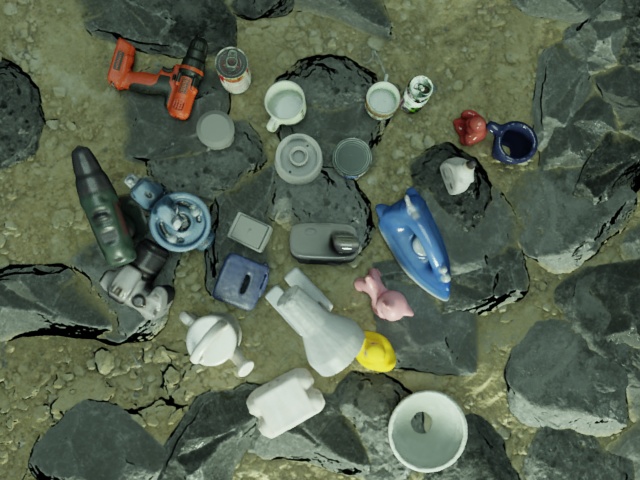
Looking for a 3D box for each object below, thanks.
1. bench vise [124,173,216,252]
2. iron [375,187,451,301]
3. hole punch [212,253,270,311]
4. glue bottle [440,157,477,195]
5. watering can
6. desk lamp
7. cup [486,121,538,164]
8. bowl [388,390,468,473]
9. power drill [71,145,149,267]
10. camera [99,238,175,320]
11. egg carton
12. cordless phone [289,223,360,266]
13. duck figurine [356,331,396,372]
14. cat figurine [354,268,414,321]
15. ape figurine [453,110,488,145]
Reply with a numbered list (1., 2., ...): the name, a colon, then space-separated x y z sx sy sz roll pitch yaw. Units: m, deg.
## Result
1. bench vise: -0.314 -0.051 1.135 0.207 0.219 0.121 22 86 -1
2. iron: 0.221 0.016 1.198 0.118 0.141 0.258 -29 88 -4
3. hole punch: -0.163 0.086 1.199 0.101 0.091 0.109 21 86 -1
4. glue bottle: 0.296 -0.143 1.196 0.037 0.173 0.078 -18 87 -4
5. watering can: -0.207 0.201 1.138 0.173 0.194 0.101 17 86 -2
6. desk lamp: -0.017 0.159 1.141 0.118 0.213 0.203 -44 89 -4
7. cup: 0.401 -0.211 1.245 0.118 0.095 0.092 35 85 0
8. bowl: 0.220 0.396 1.208 0.167 0.074 0.167 0 86 -3
9. power drill: -0.413 -0.059 1.136 0.075 0.208 0.230 -20 87 -4
10. camera: -0.362 0.075 1.184 0.143 0.100 0.137 32 85 0
11. egg carton: -0.072 0.339 1.199 0.150 0.069 0.107 -29 88 -4
12. cordless phone: 0.011 0.004 1.166 0.147 0.185 0.094 -1 86 -3
13. duck figurine: 0.117 0.238 1.207 0.104 0.086 0.077 39 85 0
14. cat figurine: 0.134 0.120 1.199 0.067 0.117 0.128 -39 89 -4
15. ape figurine: 0.333 -0.246 1.245 0.076 0.092 0.078 19 86 -1
